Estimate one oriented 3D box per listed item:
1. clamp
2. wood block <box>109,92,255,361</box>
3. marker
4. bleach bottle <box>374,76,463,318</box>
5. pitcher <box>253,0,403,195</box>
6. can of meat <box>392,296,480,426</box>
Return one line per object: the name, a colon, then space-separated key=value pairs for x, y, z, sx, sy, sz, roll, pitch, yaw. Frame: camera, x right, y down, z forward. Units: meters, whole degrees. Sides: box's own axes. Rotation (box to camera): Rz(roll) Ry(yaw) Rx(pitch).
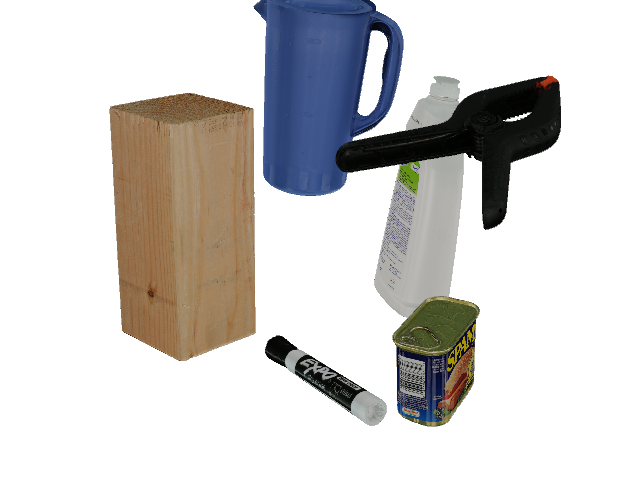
clamp: x=0.140 y=-0.080 z=0.884 sx=0.209 sy=0.036 sz=0.165 roll=-28 pitch=41 yaw=-28
wood block: x=-0.118 y=-0.015 z=0.925 sx=0.091 sy=0.206 sz=0.090 roll=19 pitch=27 yaw=41
marker: x=0.000 y=0.093 z=0.732 sx=0.020 sy=0.020 sz=0.121 roll=0 pitch=17 yaw=-38
bleach bottle: x=0.117 y=-0.049 z=1.148 sx=0.068 sy=0.251 sz=0.103 roll=0 pitch=22 yaw=-22
pitcher: x=0.001 y=-0.181 z=1.318 sx=0.144 sy=0.243 sz=0.149 roll=-9 pitch=29 yaw=-28
can of meat: x=0.109 y=0.114 z=1.005 sx=0.058 sy=0.084 sz=0.101 roll=11 pitch=28 yaw=26
